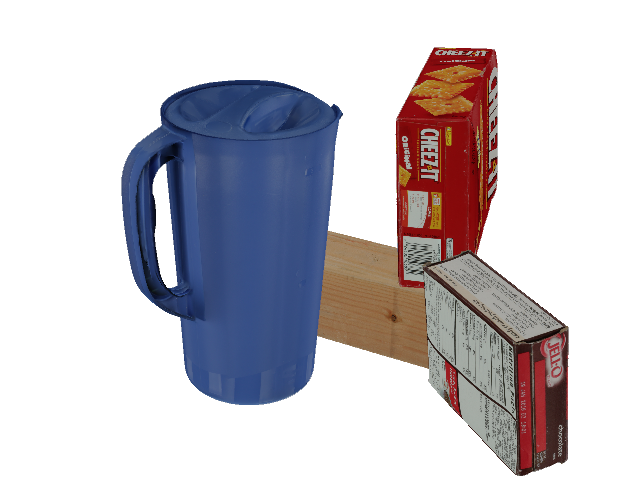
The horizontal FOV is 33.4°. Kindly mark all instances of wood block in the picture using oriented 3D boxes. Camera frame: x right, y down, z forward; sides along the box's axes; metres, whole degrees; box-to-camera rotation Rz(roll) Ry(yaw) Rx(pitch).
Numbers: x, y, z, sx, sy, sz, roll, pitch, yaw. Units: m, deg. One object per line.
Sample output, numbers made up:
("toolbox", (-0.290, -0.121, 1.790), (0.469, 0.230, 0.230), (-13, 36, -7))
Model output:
("wood block", (0.051, 0.059, 1.160), (0.206, 0.091, 0.090), (15, 27, 26))

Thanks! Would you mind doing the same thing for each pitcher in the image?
("pitcher", (-0.064, 0.006, 0.833), (0.149, 0.243, 0.145), (4, 26, 4))

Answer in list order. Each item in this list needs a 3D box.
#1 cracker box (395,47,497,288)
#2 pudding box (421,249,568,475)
("cracker box", (0.124, -0.074, 1.004), (0.072, 0.164, 0.213), (4, 27, 15))
("pudding box", (0.101, 0.069, 0.627), (0.039, 0.090, 0.114), (-15, 27, -19))
